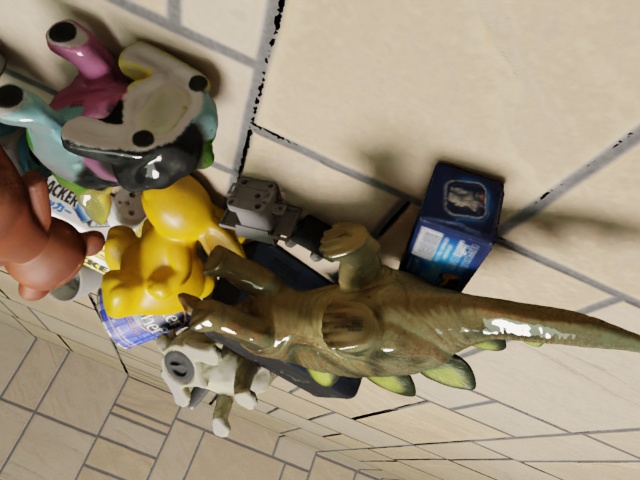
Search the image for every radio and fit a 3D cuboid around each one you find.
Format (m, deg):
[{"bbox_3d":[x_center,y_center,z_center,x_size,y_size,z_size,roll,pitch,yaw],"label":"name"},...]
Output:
[{"bbox_3d":[-0.032,0.111,0.707,0.229,0.131,0.073,36,148,-27],"label":"radio"}]

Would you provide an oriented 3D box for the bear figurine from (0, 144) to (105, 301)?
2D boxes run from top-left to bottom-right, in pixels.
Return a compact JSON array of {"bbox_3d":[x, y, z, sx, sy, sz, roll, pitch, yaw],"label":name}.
[{"bbox_3d":[-0.308,-0.021,0.529,0.132,0.120,0.195,47,170,9],"label":"bear figurine"}]

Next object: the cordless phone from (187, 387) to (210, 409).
[{"bbox_3d":[-0.194,0.240,0.988,0.088,0.184,0.147,35,177,-13],"label":"cordless phone"}]

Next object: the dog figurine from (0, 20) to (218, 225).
[{"bbox_3d":[-0.184,-0.080,0.493,0.192,0.108,0.219,19,158,-2],"label":"dog figurine"}]

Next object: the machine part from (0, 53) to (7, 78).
[{"bbox_3d":[-0.356,-0.188,0.441,0.079,0.079,0.243,3,149,33],"label":"machine part"}]

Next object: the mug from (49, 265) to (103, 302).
[{"bbox_3d":[-0.382,0.035,0.874,0.081,0.109,0.107,20,-164,13],"label":"mug"}]

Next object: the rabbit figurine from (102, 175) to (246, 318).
[{"bbox_3d":[-0.163,0.002,0.608,0.162,0.122,0.173,10,122,-13],"label":"rabbit figurine"}]

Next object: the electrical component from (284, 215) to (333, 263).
[{"bbox_3d":[-0.001,-0.002,0.593,0.063,0.021,0.094,29,153,-15],"label":"electrical component"}]

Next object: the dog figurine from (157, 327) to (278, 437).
[{"bbox_3d":[-0.120,0.156,0.773,0.121,0.190,0.172,-38,93,30],"label":"dog figurine"}]

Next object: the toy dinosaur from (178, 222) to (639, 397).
[{"bbox_3d":[0.051,0.073,0.478,0.472,0.105,0.198,0,152,34],"label":"toy dinosaur"}]

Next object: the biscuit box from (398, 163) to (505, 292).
[{"bbox_3d":[0.109,0.015,0.497,0.059,0.063,0.202,19,153,8],"label":"biscuit box"}]

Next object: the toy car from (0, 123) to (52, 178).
[{"bbox_3d":[-0.374,-0.072,0.583,0.162,0.103,0.109,-36,114,14],"label":"toy car"}]
